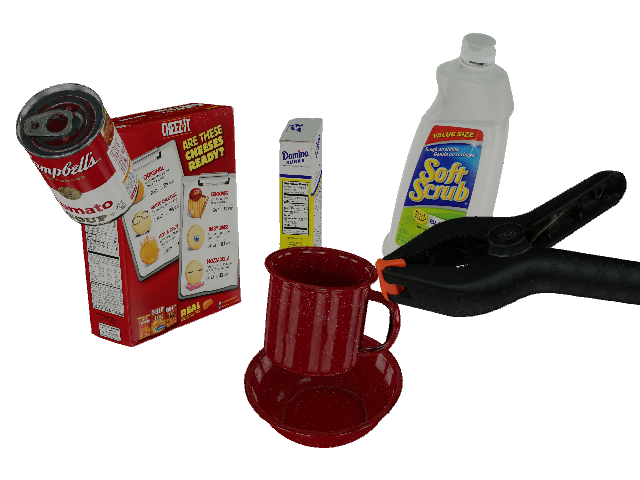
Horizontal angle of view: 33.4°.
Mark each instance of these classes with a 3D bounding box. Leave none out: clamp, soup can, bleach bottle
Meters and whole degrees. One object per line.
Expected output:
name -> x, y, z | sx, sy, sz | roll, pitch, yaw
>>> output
clamp -> 0.122, 0.014, 0.638 | 0.171, 0.039, 0.120 | -18, 29, 0
soup can -> -0.187, -0.065, 0.833 | 0.068, 0.068, 0.102 | 0, -30, 8
bleach bottle -> 0.124, -0.080, 1.022 | 0.103, 0.251, 0.068 | 23, 40, 22

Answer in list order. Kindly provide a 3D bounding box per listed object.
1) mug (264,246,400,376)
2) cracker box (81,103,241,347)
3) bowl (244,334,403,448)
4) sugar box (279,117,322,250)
mug -> 0.008, 0.061, 0.875 | 0.117, 0.081, 0.093 | 11, 20, 12
cracker box -> -0.160, -0.021, 1.073 | 0.072, 0.214, 0.163 | 10, 19, 36
bowl -> 0.004, 0.161, 1.097 | 0.162, 0.055, 0.162 | -2, 35, 1
sugar box -> -0.023, -0.047, 1.245 | 0.048, 0.176, 0.093 | 1, 22, 7
